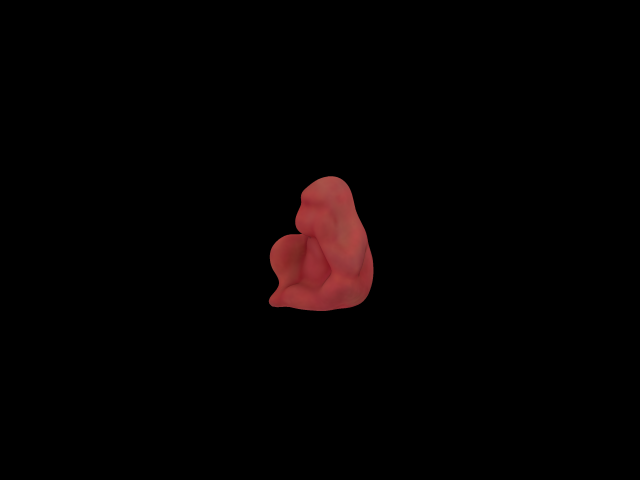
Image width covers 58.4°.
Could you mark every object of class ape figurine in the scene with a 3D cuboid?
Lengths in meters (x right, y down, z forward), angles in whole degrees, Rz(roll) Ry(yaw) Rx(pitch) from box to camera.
[{"bbox_3d":[0.004,0.001,0.400,0.076,0.092,0.077,-7,15,-26],"label":"ape figurine"}]
